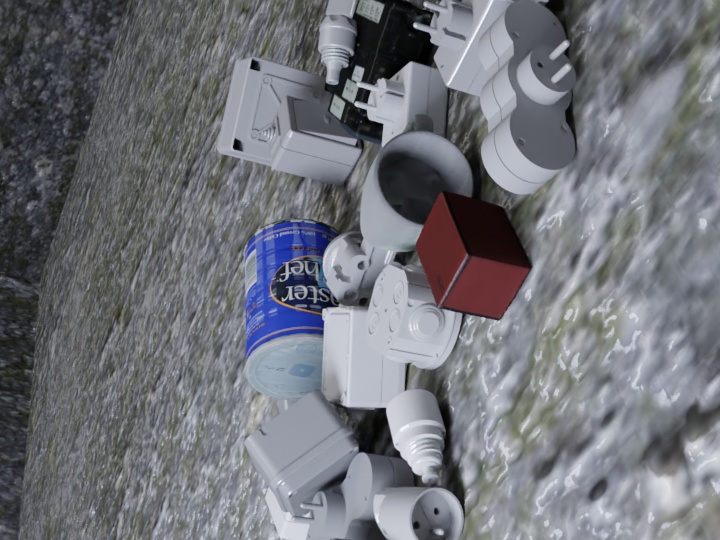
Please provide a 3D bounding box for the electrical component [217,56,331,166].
[{"bbox_3d":[-0.092,-0.171,1.196,0.056,0.109,0.108,12,90,65],"label":"electrical component"}]

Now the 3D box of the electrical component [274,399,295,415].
[{"bbox_3d":[-0.065,0.133,1.064,0.040,0.040,0.046,-53,39,46],"label":"electrical component"}]

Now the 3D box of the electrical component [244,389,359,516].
[{"bbox_3d":[-0.045,0.156,0.894,0.057,0.078,0.113,51,166,19],"label":"electrical component"}]

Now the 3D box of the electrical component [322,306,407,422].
[{"bbox_3d":[0.006,0.079,0.903,0.062,0.061,0.096,175,98,-67],"label":"electrical component"}]

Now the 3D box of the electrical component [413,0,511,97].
[{"bbox_3d":[0.079,-0.188,0.837,0.047,0.076,0.083,-105,35,-48],"label":"electrical component"}]

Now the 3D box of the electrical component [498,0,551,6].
[{"bbox_3d":[0.132,-0.239,0.754,0.121,0.063,0.078,142,135,-57],"label":"electrical component"}]

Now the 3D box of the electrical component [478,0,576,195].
[{"bbox_3d":[0.122,-0.128,0.733,0.074,0.052,0.138,137,139,-55],"label":"electrical component"}]

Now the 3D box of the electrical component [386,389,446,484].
[{"bbox_3d":[0.045,0.125,0.803,0.078,0.040,0.040,-104,34,-47],"label":"electrical component"}]

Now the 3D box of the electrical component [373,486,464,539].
[{"bbox_3d":[0.037,0.181,0.788,0.081,0.043,0.043,158,122,-64],"label":"electrical component"}]

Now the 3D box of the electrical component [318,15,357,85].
[{"bbox_3d":[-0.022,-0.201,0.990,0.035,0.035,0.061,166,112,-66],"label":"electrical component"}]

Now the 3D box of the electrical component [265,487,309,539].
[{"bbox_3d":[-0.047,0.196,0.978,0.065,0.047,0.076,-128,53,-62],"label":"electrical component"}]

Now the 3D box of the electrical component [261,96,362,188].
[{"bbox_3d":[-0.052,-0.135,1.095,0.061,0.096,0.061,-100,32,-43],"label":"electrical component"}]

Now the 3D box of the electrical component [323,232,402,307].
[{"bbox_3d":[0.000,0.000,0.954,0.078,0.058,0.057,-70,26,18],"label":"electrical component"}]

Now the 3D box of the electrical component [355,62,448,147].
[{"bbox_3d":[0.031,-0.142,0.927,0.047,0.077,0.065,151,127,-62],"label":"electrical component"}]

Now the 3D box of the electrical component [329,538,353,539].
[{"bbox_3d":[0.009,0.241,0.799,0.096,0.061,0.061,-164,87,-68],"label":"electrical component"}]

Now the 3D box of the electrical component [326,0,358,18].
[{"bbox_3d":[-0.002,-0.254,1.104,0.083,0.047,0.075,-145,69,-66],"label":"electrical component"}]

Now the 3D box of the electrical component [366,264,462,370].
[{"bbox_3d":[0.043,0.035,0.841,0.080,0.051,0.080,-168,90,-68],"label":"electrical component"}]

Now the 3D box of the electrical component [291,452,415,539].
[{"bbox_3d":[-0.018,0.199,0.869,0.052,0.074,0.138,-102,33,-45],"label":"electrical component"}]
